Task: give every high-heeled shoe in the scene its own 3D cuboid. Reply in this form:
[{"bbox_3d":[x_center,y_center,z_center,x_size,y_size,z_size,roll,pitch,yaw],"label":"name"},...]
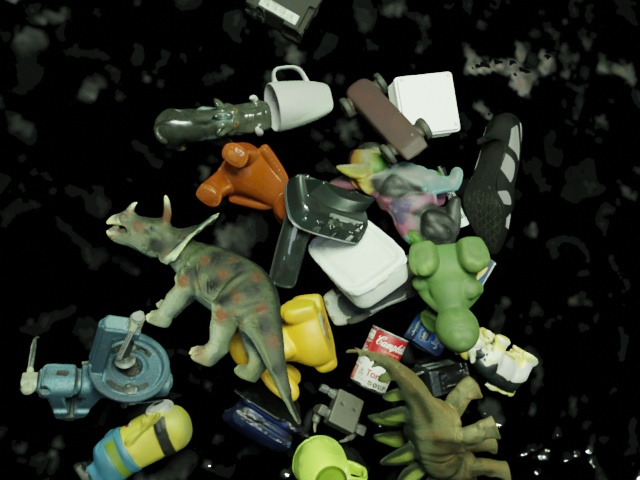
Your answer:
[{"bbox_3d":[0.340,-0.108,1.008,0.145,0.086,0.248,-24,112,-40],"label":"high-heeled shoe"}]

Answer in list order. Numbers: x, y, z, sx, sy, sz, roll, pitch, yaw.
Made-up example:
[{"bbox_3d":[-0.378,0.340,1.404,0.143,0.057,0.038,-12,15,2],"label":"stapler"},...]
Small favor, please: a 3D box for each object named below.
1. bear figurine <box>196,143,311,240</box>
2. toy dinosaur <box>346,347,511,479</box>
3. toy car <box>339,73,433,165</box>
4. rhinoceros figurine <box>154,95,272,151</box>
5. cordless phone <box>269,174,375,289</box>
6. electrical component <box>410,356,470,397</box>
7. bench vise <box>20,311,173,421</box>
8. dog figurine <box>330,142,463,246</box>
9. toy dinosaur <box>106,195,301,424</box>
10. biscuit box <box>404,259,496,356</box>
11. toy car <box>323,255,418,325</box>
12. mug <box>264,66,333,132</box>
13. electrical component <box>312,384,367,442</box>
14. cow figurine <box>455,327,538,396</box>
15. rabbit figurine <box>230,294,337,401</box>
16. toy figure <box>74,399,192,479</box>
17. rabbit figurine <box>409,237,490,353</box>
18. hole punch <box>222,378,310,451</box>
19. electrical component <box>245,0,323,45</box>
[{"bbox_3d":[-0.083,-0.071,0.890,0.196,0.132,0.120,40,112,-3],"label":"bear figurine"},{"bbox_3d":[0.188,0.317,0.882,0.199,0.105,0.470,-24,117,4],"label":"toy dinosaur"},{"bbox_3d":[0.112,-0.205,0.921,0.089,0.053,0.202,-35,59,0],"label":"toy car"},{"bbox_3d":[-0.175,-0.195,0.883,0.190,0.112,0.073,-6,87,-2],"label":"rhinoceros figurine"},{"bbox_3d":[-0.001,-0.003,0.859,0.146,0.089,0.184,15,94,-35],"label":"cordless phone"},{"bbox_3d":[0.199,0.245,0.951,0.119,0.075,0.047,-12,89,-14],"label":"electrical component"},{"bbox_3d":[-0.321,0.180,0.802,0.223,0.240,0.129,16,41,-19],"label":"bench vise"},{"bbox_3d":[0.125,-0.073,0.931,0.219,0.108,0.191,9,73,-6],"label":"dog figurine"},{"bbox_3d":[-0.143,0.083,0.823,0.405,0.131,0.192,32,94,15],"label":"toy dinosaur"},{"bbox_3d":[0.232,0.109,0.968,0.059,0.063,0.202,33,82,-6],"label":"biscuit box"},{"bbox_3d":[0.104,0.087,0.950,0.202,0.056,0.073,-23,85,-11],"label":"toy car"},{"bbox_3d":[-0.037,-0.246,0.930,0.107,0.081,0.109,-12,84,-21],"label":"mug"},{"bbox_3d":[0.033,0.305,0.937,0.102,0.045,0.078,24,56,-11],"label":"electrical component"},{"bbox_3d":[0.303,0.212,0.974,0.167,0.068,0.098,29,90,-13],"label":"cow figurine"},{"bbox_3d":[-0.065,0.179,0.903,0.173,0.122,0.162,-13,100,3],"label":"rabbit figurine"},{"bbox_3d":[-0.292,0.328,0.858,0.180,0.082,0.089,-35,106,-14],"label":"toy figure"},{"bbox_3d":[0.201,0.101,0.857,0.121,0.159,0.170,-2,64,0],"label":"rabbit figurine"},{"bbox_3d":[-0.097,0.294,0.880,0.142,0.116,0.092,36,91,-7],"label":"hole punch"},{"bbox_3d":[-0.053,-0.431,0.939,0.115,0.058,0.134,29,83,-10],"label":"electrical component"}]
